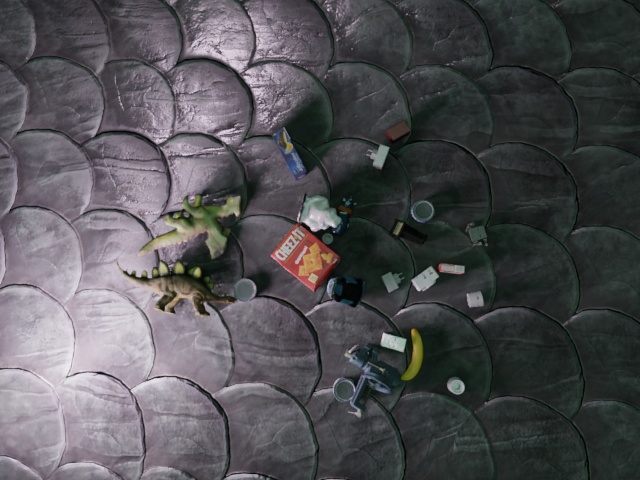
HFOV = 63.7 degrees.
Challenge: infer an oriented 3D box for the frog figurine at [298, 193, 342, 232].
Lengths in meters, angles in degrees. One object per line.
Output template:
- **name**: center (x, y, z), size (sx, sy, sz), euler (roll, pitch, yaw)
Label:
- **frog figurine**: center (0.006, -0.097, 1.923), size (0.159, 0.140, 0.120), euler (15, -24, 4)

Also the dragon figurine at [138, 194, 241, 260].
- **dragon figurine**: center (-0.455, -0.028, 1.937), size (0.243, 0.414, 0.121), euler (40, -12, -1)
